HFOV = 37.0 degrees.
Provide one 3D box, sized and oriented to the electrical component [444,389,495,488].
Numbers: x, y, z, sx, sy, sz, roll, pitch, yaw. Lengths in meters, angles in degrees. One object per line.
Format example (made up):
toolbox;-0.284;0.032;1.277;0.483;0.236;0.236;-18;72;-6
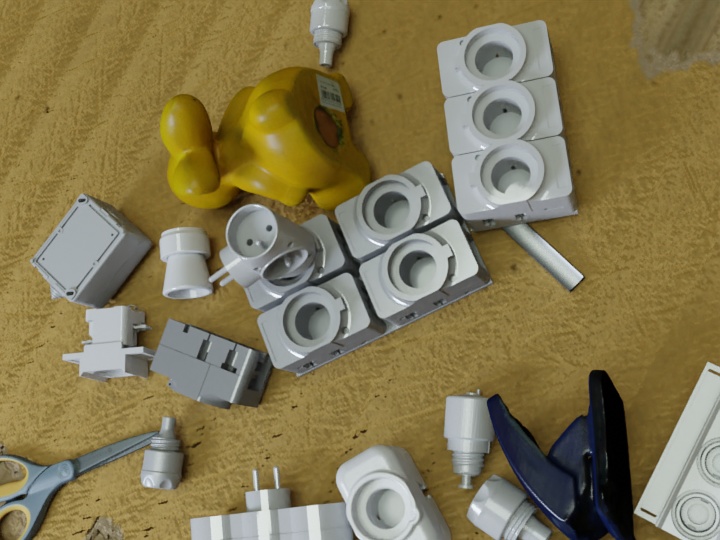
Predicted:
electrical component;0.086;0.132;0.849;0.040;0.040;0.078;2;81;19

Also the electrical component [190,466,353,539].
electrical component;-0.075;0.199;0.884;0.138;0.052;0.073;-10;76;17

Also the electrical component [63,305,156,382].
electrical component;-0.220;0.065;0.965;0.081;0.042;0.063;-7;74;16

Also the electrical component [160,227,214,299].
electrical component;-0.154;-0.006;0.954;0.045;0.045;0.055;-10;76;17

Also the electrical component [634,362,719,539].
electrical component;0.262;0.139;0.776;0.079;0.063;0.121;26;89;21

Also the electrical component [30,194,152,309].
electrical component;-0.245;-0.010;0.976;0.062;0.061;0.096;40;94;21

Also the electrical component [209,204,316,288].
electrical component;-0.083;-0.012;0.848;0.079;0.077;0.044;-35;70;10

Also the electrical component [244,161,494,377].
electrical component;0.000;0.000;0.893;0.186;0.060;0.105;-27;72;12

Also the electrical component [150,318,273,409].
electrical component;-0.128;0.084;0.925;0.089;0.050;0.055;19;86;21

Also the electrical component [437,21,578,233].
electrical component;0.118;-0.116;0.869;0.089;0.062;0.150;-10;74;14

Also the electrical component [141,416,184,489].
electrical component;-0.170;0.158;0.934;0.035;0.035;0.061;3;78;19

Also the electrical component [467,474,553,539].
electrical component;0.117;0.190;0.826;0.062;0.043;0.043;32;91;20

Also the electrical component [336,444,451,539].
electrical component;0.025;0.188;0.849;0.054;0.059;0.095;-32;71;10

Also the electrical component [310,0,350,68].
electrical component;-0.028;-0.211;0.956;0.035;0.035;0.061;2;82;19
